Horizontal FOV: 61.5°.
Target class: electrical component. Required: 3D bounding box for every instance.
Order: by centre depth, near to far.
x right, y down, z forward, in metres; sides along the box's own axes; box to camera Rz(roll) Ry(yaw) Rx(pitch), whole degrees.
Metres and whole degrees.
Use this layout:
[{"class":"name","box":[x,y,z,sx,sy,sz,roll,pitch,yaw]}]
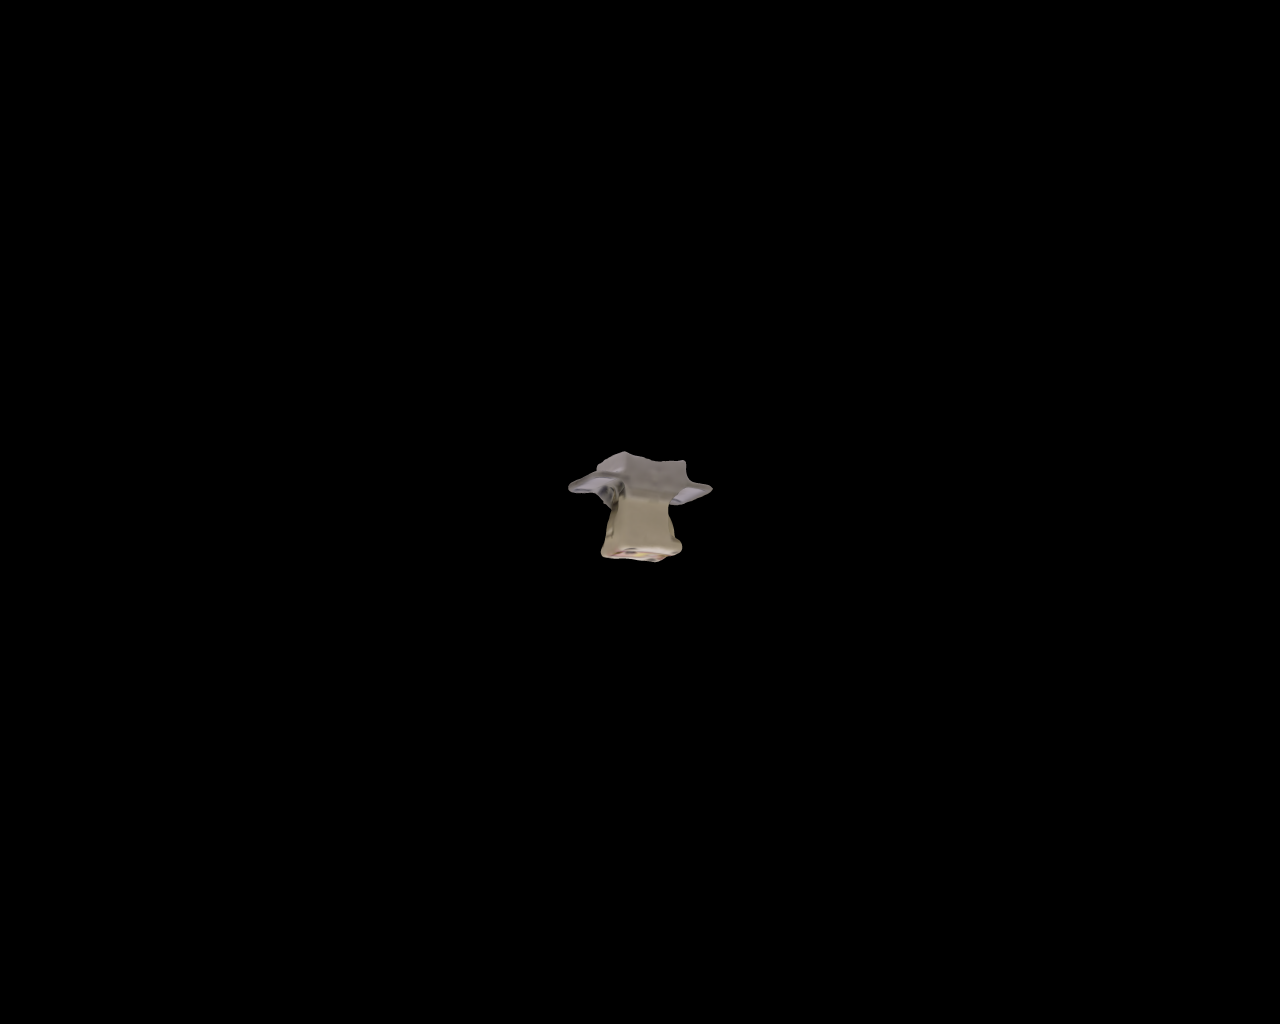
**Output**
[{"class":"electrical component","box":[0.001,-0.003,0.650,0.081,0.064,0.042,7,-15,-26]}]
